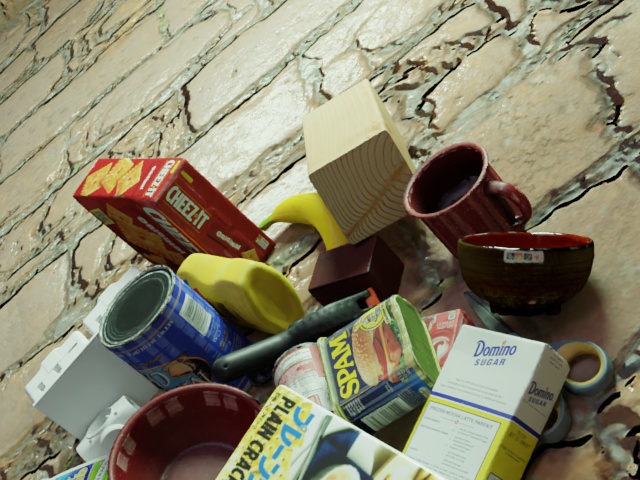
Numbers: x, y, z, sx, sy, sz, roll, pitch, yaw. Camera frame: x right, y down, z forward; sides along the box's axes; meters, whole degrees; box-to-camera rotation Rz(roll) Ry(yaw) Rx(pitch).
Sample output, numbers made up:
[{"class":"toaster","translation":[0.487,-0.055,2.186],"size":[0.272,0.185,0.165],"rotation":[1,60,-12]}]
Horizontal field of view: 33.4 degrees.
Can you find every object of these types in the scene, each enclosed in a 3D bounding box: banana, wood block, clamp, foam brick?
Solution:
[{"class":"banana","translation":[-0.001,-0.016,1.199],"size":[0.198,0.037,0.069],"rotation":[26,89,58]},{"class":"wood block","translation":[0.043,-0.088,1.129],"size":[0.091,0.090,0.206],"rotation":[-29,21,9]},{"class":"clamp","translation":[-0.017,0.100,1.047],"size":[0.171,0.039,0.120],"rotation":[-24,-10,0]},{"class":"foam brick","translation":[0.037,0.038,1.072],"size":[0.078,0.051,0.053],"rotation":[-18,38,36]}]

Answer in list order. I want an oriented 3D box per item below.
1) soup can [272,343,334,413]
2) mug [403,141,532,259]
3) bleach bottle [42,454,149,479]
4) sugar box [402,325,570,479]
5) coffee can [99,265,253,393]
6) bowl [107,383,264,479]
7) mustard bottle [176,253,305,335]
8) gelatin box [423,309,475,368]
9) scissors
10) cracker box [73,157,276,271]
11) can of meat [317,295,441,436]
[{"class":"soup can","translation":[-0.002,0.150,0.967],"size":[0.068,0.068,0.102],"rotation":[-38,32,10]},{"class":"mug","translation":[0.147,-0.032,0.997],"size":[0.117,0.081,0.093],"rotation":[-4,49,48]},{"class":"bleach bottle","translation":[-0.247,0.281,1.104],"size":[0.251,0.068,0.102],"rotation":[-24,36,34]},{"class":"sugar box","translation":[0.117,0.157,0.826],"size":[0.093,0.048,0.176],"rotation":[11,66,53]},{"class":"coffee can","translation":[-0.145,0.108,1.112],"size":[0.103,0.140,0.103],"rotation":[-30,34,23]},{"class":"bowl","translation":[-0.113,0.215,0.996],"size":[0.162,0.055,0.162],"rotation":[-6,48,6]},{"class":"mustard bottle","translation":[-0.105,0.056,1.172],"size":[0.192,0.096,0.058],"rotation":[7,57,52]},{"class":"gelatin box","translation":[0.090,0.105,0.949],"size":[0.089,0.030,0.073],"rotation":[-17,42,39]},{"class":"scissors","translation":[0.180,0.082,0.885],"size":[0.096,0.016,0.202],"rotation":[-35,33,18]},{"class":"cracker box","translation":[-0.180,-0.024,1.290],"size":[0.214,0.164,0.072],"rotation":[7,59,53]},{"class":"can of meat","translation":[0.052,0.107,0.910],"size":[0.084,0.057,0.102],"rotation":[-34,39,18]}]
